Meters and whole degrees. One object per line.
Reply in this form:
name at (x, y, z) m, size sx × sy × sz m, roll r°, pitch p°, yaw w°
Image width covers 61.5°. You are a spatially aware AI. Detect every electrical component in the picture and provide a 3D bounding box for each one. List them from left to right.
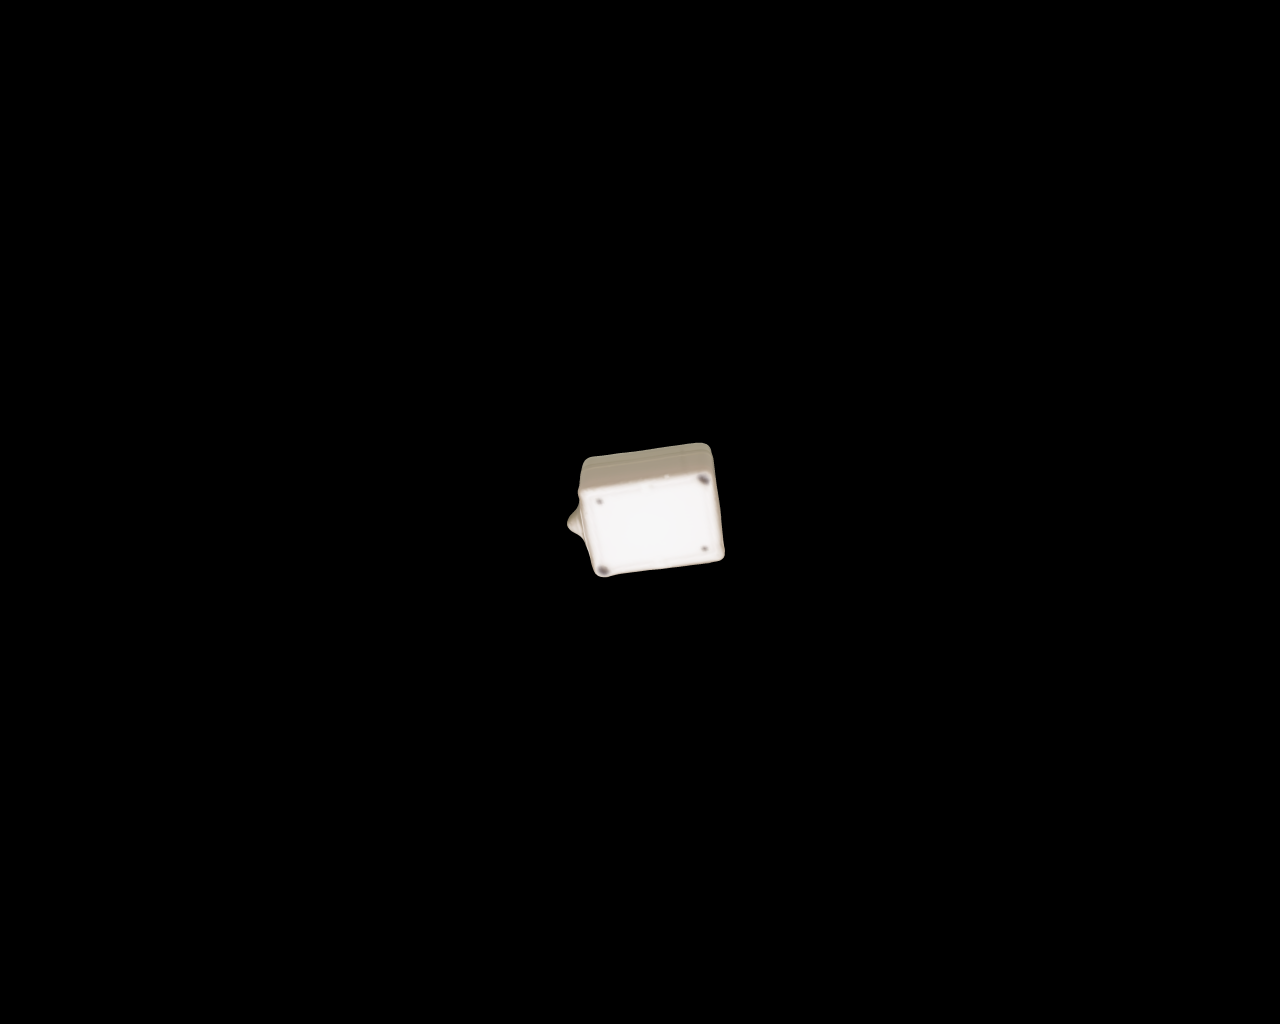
electrical component at (0.001, -0.003, 0.650) m, size 0.096 × 0.061 × 0.061 m, roll -8°, pitch 24°, yaw 3°
